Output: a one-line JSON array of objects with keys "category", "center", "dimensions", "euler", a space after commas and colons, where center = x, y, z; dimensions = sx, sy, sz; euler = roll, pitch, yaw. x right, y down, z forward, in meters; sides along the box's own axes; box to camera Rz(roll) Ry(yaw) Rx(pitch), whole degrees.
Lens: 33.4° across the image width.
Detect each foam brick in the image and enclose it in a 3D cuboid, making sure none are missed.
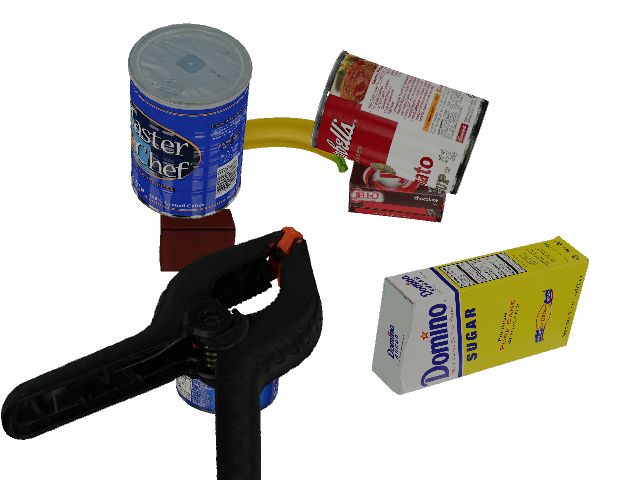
[{"category": "foam brick", "center": [-0.132, -0.001, 1.139], "dimensions": [0.078, 0.051, 0.053], "euler": [0, 25, -10]}]

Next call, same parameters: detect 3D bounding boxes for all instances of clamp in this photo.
[{"category": "clamp", "center": [-0.043, 0.055, 0.482], "dimensions": [0.120, 0.039, 0.171], "euler": [29, 48, 22]}]

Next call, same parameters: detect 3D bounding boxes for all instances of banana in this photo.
[{"category": "banana", "center": [-0.054, -0.124, 1.310], "dimensions": [0.198, 0.037, 0.069], "euler": [7, 39, 17]}]

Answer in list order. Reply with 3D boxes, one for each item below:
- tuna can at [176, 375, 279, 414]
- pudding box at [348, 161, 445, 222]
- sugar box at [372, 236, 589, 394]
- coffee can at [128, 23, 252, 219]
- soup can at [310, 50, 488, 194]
[{"category": "tuna can", "center": [-0.076, 0.108, 0.875], "dimensions": [0.086, 0.034, 0.086], "euler": [5, 22, -2]}, {"category": "pudding box", "center": [0.077, -0.068, 1.025], "dimensions": [0.090, 0.039, 0.113], "euler": [7, 39, 5]}, {"category": "sugar box", "center": [0.130, 0.060, 0.863], "dimensions": [0.175, 0.093, 0.048], "euler": [-14, 36, -28]}, {"category": "coffee can", "center": [-0.116, -0.103, 0.935], "dimensions": [0.102, 0.103, 0.140], "euler": [0, -40, -9]}, {"category": "soup can", "center": [0.053, -0.078, 0.708], "dimensions": [0.102, 0.068, 0.068], "euler": [19, 2, 6]}]
